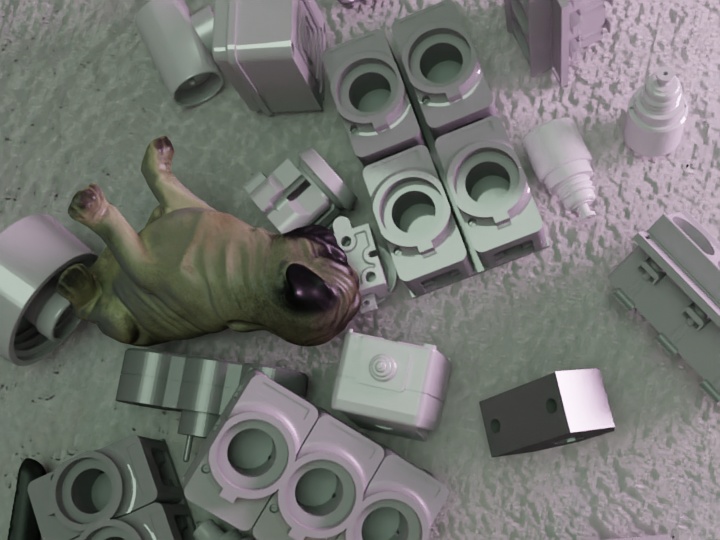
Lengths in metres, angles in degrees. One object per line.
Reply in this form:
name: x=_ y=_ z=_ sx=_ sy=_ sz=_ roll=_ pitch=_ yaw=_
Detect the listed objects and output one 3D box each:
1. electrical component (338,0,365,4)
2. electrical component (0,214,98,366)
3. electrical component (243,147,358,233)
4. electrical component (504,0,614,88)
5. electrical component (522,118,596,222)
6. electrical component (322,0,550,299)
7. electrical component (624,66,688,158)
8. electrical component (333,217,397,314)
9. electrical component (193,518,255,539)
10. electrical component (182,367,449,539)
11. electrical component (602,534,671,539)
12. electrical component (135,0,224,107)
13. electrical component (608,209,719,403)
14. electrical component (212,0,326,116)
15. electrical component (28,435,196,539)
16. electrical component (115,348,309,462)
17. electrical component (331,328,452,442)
electrical component: x=-0.003 y=-0.237 z=0.824 sx=0.048 sy=0.066 sz=0.055 roll=-13 pitch=94 yaw=10
electrical component: x=-0.236 y=0.020 z=0.791 sx=0.060 sy=0.108 sz=0.108 roll=33 pitch=86 yaw=12
electrical component: x=-0.039 y=-0.052 z=0.787 sx=0.057 sy=0.058 sz=0.078 roll=-42 pitch=68 yaw=2
electrical component: x=0.137 y=-0.190 z=0.746 sx=0.063 sy=0.121 sz=0.078 roll=-25 pitch=72 yaw=3
electrical component: x=0.145 y=-0.071 z=0.758 sx=0.040 sy=0.040 sz=0.078 roll=-23 pitch=73 yaw=6
electrical component: x=0.052 y=-0.089 z=0.773 sx=0.105 sy=0.060 sz=0.186 roll=-21 pitch=73 yaw=7
electrical component: x=0.204 y=-0.111 z=0.738 sx=0.040 sy=0.078 sz=0.040 roll=-3 pitch=63 yaw=6
electrical component: x=0.000 y=0.000 z=0.766 sx=0.048 sy=0.055 sz=0.066 roll=-18 pitch=74 yaw=8
electrical component: x=-0.090 y=0.200 z=0.745 sx=0.043 sy=0.043 sz=0.062 roll=-47 pitch=70 yaw=-1
electrical component: x=-0.029 y=0.141 z=0.704 sx=0.150 sy=0.062 sz=0.089 roll=32 pitch=85 yaw=-8
electrical component: x=0.173 y=0.215 z=0.677 sx=0.056 sy=0.050 sz=0.089 roll=-8 pitch=75 yaw=11
electrical component: x=-0.126 y=-0.181 z=0.845 sx=0.079 sy=0.044 sz=0.077 roll=-29 pitch=72 yaw=4
electrical component: x=0.226 y=0.026 z=0.700 sx=0.121 sy=0.079 sz=0.063 roll=50 pitch=120 yaw=18
electrical component: x=-0.065 y=-0.168 z=0.792 sx=0.057 sy=0.113 sz=0.078 roll=-1 pitch=76 yaw=10
electrical component: x=-0.162 y=0.202 z=0.751 sx=0.089 sy=0.061 sz=0.150 roll=-25 pitch=73 yaw=6
electrical component: x=-0.109 y=0.102 z=0.768 sx=0.138 sy=0.052 sz=0.073 roll=6 pitch=78 yaw=13
electrical component: x=0.021 y=0.079 z=0.721 sx=0.062 sy=0.096 sz=0.061 roll=10 pitch=81 yaw=15
